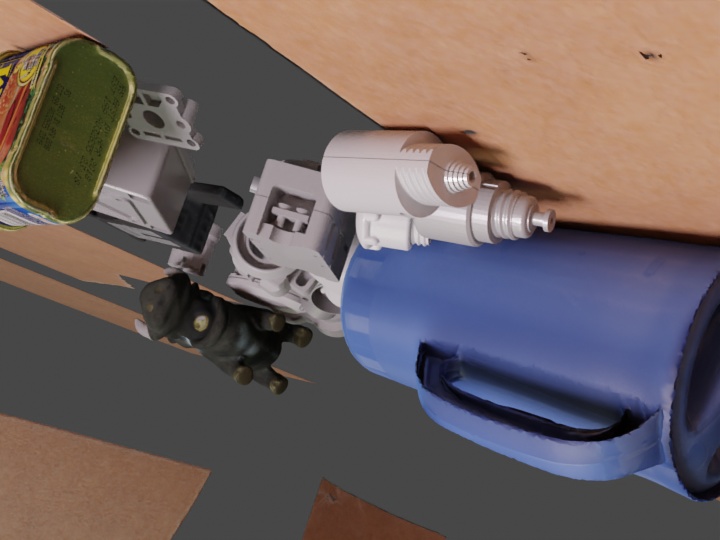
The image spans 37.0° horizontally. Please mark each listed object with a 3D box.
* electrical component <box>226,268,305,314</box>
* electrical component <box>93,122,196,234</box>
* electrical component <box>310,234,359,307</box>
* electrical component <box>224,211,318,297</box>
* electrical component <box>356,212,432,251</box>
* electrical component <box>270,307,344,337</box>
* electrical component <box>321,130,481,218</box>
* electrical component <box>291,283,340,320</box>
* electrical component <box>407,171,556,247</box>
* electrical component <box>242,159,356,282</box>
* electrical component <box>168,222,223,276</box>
[{"bbox_3d":[-0.077,0.006,0.975,0.080,0.051,0.080,17,170,3],"label":"electrical component"},{"bbox_3d":[-0.170,-0.073,0.703,0.109,0.056,0.108,18,170,1],"label":"electrical component"},{"bbox_3d":[-0.003,0.005,0.804,0.077,0.043,0.079,24,147,-18],"label":"electrical component"},{"bbox_3d":[-0.067,-0.016,0.817,0.078,0.058,0.057,34,169,9],"label":"electrical component"},{"bbox_3d":[0.031,-0.032,0.619,0.062,0.048,0.048,9,169,9],"label":"electrical component"},{"bbox_3d":[-0.025,0.033,1.027,0.138,0.052,0.073,16,169,8],"label":"electrical component"},{"bbox_3d":[0.024,-0.048,0.541,0.081,0.043,0.043,8,166,42],"label":"electrical component"},{"bbox_3d":[-0.027,0.017,0.919,0.077,0.044,0.079,21,139,-16],"label":"electrical component"},{"bbox_3d":[0.065,-0.032,0.568,0.078,0.040,0.040,12,168,29],"label":"electrical component"},{"bbox_3d":[-0.034,-0.033,0.682,0.050,0.055,0.089,16,170,11],"label":"electrical component"},{"bbox_3d":[-0.149,-0.022,0.965,0.040,0.046,0.040,17,170,3],"label":"electrical component"}]
